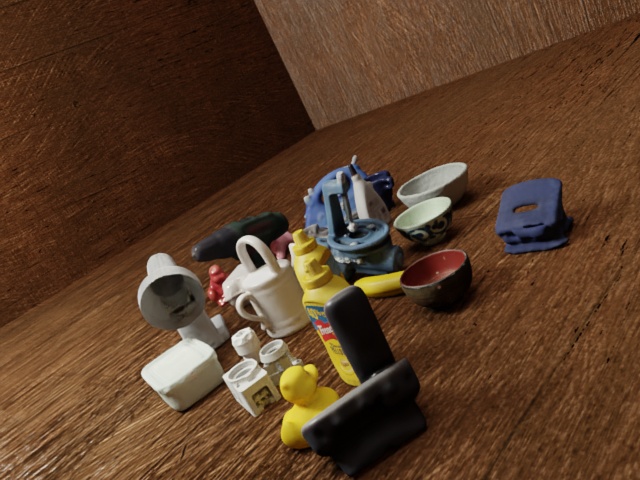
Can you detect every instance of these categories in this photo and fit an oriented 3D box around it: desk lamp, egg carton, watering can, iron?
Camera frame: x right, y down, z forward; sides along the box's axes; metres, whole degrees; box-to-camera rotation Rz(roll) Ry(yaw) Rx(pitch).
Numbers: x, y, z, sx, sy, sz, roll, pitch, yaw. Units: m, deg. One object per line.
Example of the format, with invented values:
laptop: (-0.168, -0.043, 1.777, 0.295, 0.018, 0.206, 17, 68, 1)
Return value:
desk lamp: (-0.276, 0.132, 1.140, 0.118, 0.214, 0.203, -30, 16, -10)
egg carton: (-0.160, 0.096, 1.334, 0.107, 0.069, 0.150, -20, 17, 22)
watering can: (-0.090, 0.072, 1.069, 0.100, 0.194, 0.173, -16, 19, 33)
iron: (0.039, -0.115, 1.547, 0.259, 0.141, 0.118, -33, 17, -21)

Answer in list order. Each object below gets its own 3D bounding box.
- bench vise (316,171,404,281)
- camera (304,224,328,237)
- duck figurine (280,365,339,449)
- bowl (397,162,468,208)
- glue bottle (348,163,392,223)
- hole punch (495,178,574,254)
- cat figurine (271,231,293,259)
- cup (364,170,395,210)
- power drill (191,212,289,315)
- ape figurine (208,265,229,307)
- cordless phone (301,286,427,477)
bench vise: (0.034, -0.014, 1.098, 0.207, 0.220, 0.121, -20, 18, 22)
camera: (0.012, 0.005, 1.290, 0.143, 0.101, 0.137, -23, 17, 14)
duck figurine: (-0.024, 0.207, 0.740, 0.077, 0.086, 0.105, -15, 20, 35)
bowl: (0.264, -0.106, 1.288, 0.167, 0.075, 0.167, -24, 16, 8)
glue bottle: (0.106, -0.102, 1.341, 0.037, 0.173, 0.078, -8, 25, 48)
hole punch: (0.343, -0.040, 0.925, 0.108, 0.091, 0.101, -11, 22, 43)
cat figurine: (-0.126, -0.005, 1.506, 0.067, 0.118, 0.128, -9, 24, 47)
cup: (0.159, -0.118, 1.453, 0.092, 0.095, 0.117, -36, 18, -28)
power drill: (-0.133, 0.050, 1.182, 0.075, 0.209, 0.230, -9, 24, 46)
ape figurine: (-0.242, 0.104, 1.394, 0.078, 0.092, 0.076, -26, 16, 4)
cordless phone: (0.027, 0.153, 0.649, 0.148, 0.185, 0.094, -32, 17, -16)
